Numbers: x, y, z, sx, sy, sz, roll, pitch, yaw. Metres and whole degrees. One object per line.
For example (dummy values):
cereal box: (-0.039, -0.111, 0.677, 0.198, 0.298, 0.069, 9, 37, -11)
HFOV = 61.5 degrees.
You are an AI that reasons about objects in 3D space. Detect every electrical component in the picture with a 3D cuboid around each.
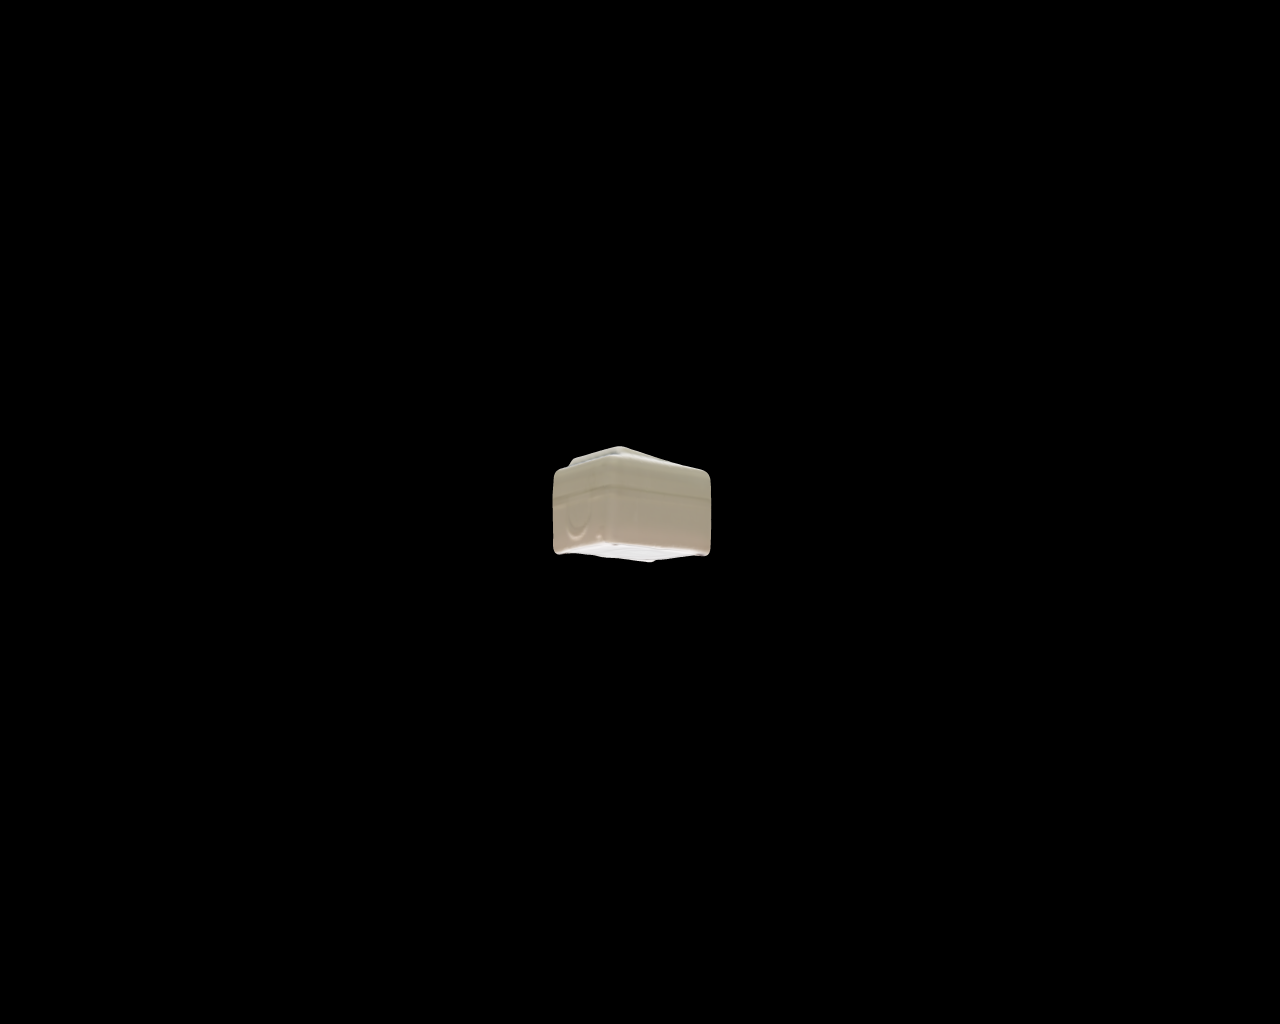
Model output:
electrical component: (0.001, -0.003, 0.650, 0.096, 0.061, 0.061, 8, -13, -39)
